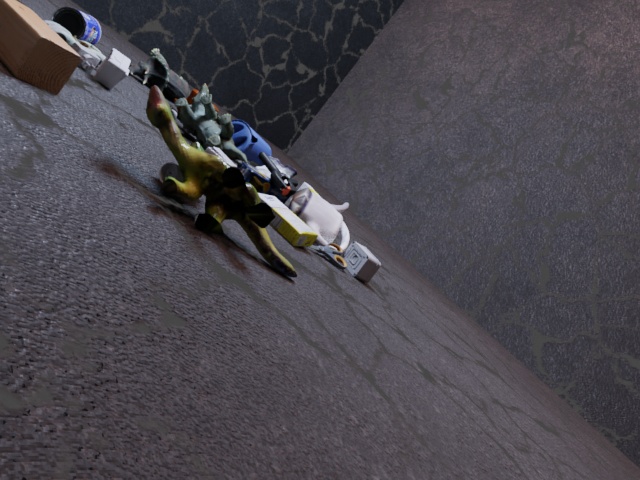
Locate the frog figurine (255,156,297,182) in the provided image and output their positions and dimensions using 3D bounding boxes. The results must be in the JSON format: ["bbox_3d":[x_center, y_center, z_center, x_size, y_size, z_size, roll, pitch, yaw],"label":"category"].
[{"bbox_3d":[-0.166,-0.190,1.709,0.136,0.121,0.163,45,42,-14],"label":"frog figurine"}]

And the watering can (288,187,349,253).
[{"bbox_3d":[0.005,-0.082,1.624,0.223,0.102,0.355,38,27,-14],"label":"watering can"}]

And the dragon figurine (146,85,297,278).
[{"bbox_3d":[-0.185,-0.105,0.955,0.402,0.122,0.248,54,4,-39],"label":"dragon figurine"}]
